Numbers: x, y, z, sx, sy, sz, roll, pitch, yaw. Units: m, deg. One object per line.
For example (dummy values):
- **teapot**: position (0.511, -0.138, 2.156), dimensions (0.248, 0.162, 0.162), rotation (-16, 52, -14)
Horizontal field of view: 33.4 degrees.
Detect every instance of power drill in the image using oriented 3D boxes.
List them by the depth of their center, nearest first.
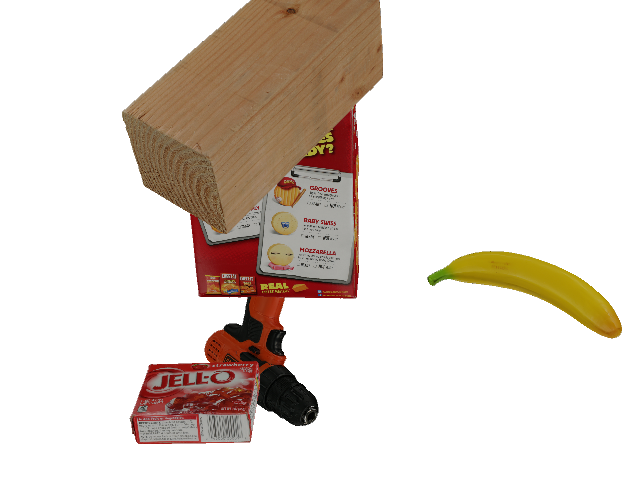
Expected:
- **power drill**: position (-0.044, 0.093, 1.194), dimensions (0.057, 0.188, 0.185), rotation (13, 12, -47)

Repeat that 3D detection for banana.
- **banana**: position (0.210, 0.047, 1.061), dimensions (0.198, 0.069, 0.037), rotation (15, -34, 27)

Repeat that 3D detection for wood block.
- **wood block**: position (-0.047, -0.116, 0.843), dimensions (0.091, 0.205, 0.090), rotation (30, -30, 25)

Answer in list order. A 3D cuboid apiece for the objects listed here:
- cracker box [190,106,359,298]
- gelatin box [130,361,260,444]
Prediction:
- **cracker box**: position (-0.044, -0.048, 1.052), dimensions (0.164, 0.214, 0.072), rotation (0, 30, 5)
- **gelatin box**: position (-0.093, 0.122, 0.813), dimensions (0.089, 0.030, 0.073), rotation (-1, 24, 4)
